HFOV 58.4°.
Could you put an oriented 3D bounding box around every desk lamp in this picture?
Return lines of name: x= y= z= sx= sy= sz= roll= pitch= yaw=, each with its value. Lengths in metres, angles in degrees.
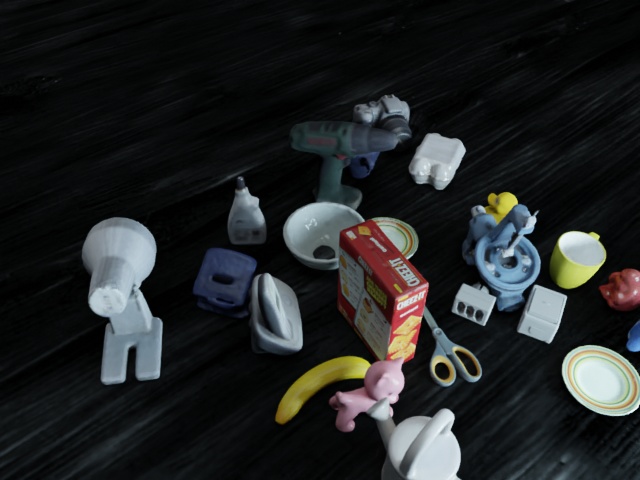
desk lamp: x=-0.329 y=0.099 z=0.961 sx=0.118 sy=0.214 sz=0.203 roll=-7 pitch=47 yaw=-7

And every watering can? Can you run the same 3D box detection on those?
watering can: x=0.136 y=0.295 z=0.797 sx=0.172 sy=0.194 sz=0.101 roll=19 pitch=50 yaw=17

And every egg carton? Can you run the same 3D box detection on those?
egg carton: x=0.272 y=-0.187 z=1.334 sx=0.107 sy=0.069 sz=0.150 roll=19 pitch=49 yaw=16

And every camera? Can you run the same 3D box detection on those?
camera: x=0.162 y=-0.283 z=1.402 sx=0.143 sy=0.101 sz=0.136 roll=-9 pitch=48 yaw=-9

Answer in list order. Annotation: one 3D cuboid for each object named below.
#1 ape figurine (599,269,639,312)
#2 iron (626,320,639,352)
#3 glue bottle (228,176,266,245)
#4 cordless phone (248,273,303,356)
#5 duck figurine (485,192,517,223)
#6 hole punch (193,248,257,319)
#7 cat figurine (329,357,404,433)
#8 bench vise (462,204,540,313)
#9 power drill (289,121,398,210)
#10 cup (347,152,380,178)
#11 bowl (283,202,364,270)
ape figurine: x=0.568 y=0.087 z=1.067 sx=0.076 sy=0.092 sz=0.078 roll=29 pitch=53 yaw=24
iron: x=0.655 y=0.122 z=1.002 sx=0.259 sy=0.141 sz=0.118 roll=-34 pitch=56 yaw=-28
glue bottle: x=-0.149 y=-0.059 z=1.139 sx=0.078 sy=0.173 sz=0.037 roll=0 pitch=47 yaw=0
cordless phone: x=-0.080 y=0.100 z=0.983 sx=0.094 sy=0.185 sz=0.147 roll=-7 pitch=47 yaw=-7
duck figurine: x=0.391 y=-0.058 z=1.204 sx=0.078 sy=0.086 sz=0.104 roll=-36 pitch=57 yaw=-29
hole punch: x=-0.173 y=0.080 z=1.065 sx=0.108 sy=0.091 sz=0.101 roll=13 pitch=48 yaw=11
cat figurine: x=0.080 y=0.236 z=0.904 sx=0.128 sy=0.118 sz=0.067 roll=-15 pitch=49 yaw=-14
bench vise: x=0.324 y=0.000 z=1.058 sx=0.122 sy=0.220 sz=0.206 roll=-23 pitch=51 yaw=-20
power drill: x=0.047 y=-0.164 z=1.215 sx=0.229 sy=0.208 sz=0.076 roll=15 pitch=49 yaw=13
cup: x=0.097 y=-0.180 z=1.309 sx=0.092 sy=0.095 sz=0.117 roll=-13 pitch=48 yaw=-12
bowl: x=0.011 y=0.004 z=1.149 sx=0.167 sy=0.075 sz=0.167 roll=0 pitch=47 yaw=0
